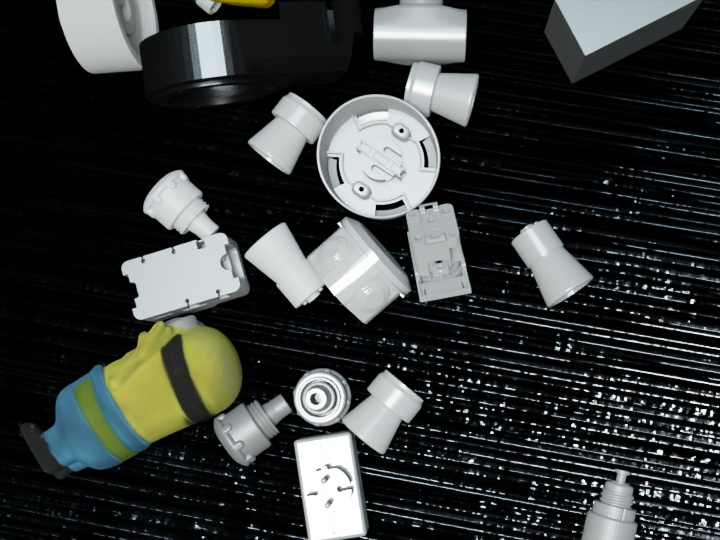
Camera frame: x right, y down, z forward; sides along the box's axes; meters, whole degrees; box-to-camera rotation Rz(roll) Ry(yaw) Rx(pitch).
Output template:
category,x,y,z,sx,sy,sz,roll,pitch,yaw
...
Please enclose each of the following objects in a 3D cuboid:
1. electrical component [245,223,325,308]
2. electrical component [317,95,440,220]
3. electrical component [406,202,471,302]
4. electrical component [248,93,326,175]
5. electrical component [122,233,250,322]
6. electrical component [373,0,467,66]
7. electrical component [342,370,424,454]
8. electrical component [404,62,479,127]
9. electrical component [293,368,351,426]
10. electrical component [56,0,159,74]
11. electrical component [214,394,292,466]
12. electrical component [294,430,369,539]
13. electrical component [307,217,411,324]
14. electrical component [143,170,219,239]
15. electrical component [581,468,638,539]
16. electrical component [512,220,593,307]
category,x,y,z,sx,sy,sz,roll,pitch,yaw
electrical component,-0.059,-0.001,0.897,0.044,0.044,0.065,-40,88,0
electrical component,0.017,-0.090,0.887,0.099,0.064,0.099,0,85,4
electrical component,0.062,-0.016,0.871,0.042,0.063,0.081,-12,43,3
electrical component,-0.060,-0.115,0.905,0.045,0.045,0.055,37,88,6
electrical component,-0.143,0.008,0.893,0.089,0.055,0.050,-17,84,2
electrical component,0.051,-0.215,0.907,0.077,0.043,0.079,2,85,4
electrical component,0.019,0.115,0.878,0.045,0.045,0.055,39,88,6
electrical component,0.068,-0.148,0.899,0.055,0.045,0.045,14,86,6
electrical component,-0.033,0.104,0.874,0.048,0.062,0.048,0,85,4
electrical component,-0.215,-0.215,0.896,0.060,0.108,0.108,-9,84,9
electrical component,-0.086,0.127,0.885,0.062,0.048,0.048,-35,83,-7
electrical component,-0.024,0.174,0.860,0.047,0.075,0.083,-9,84,3
electrical component,0.000,0.000,0.873,0.051,0.080,0.080,-41,83,5
electrical component,-0.147,-0.050,0.906,0.062,0.048,0.048,42,89,-1
electrical component,0.202,0.198,0.860,0.040,0.040,0.078,13,86,5
electrical component,0.155,-0.008,0.883,0.044,0.044,0.065,-33,79,0
